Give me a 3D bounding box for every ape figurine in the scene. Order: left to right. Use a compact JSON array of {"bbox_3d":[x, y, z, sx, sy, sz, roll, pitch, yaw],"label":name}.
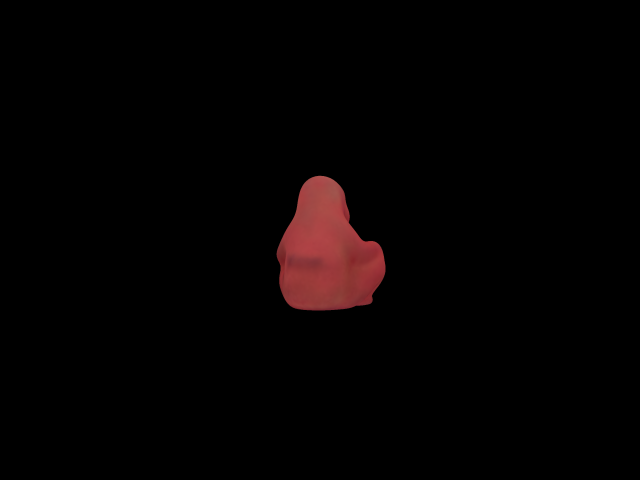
[{"bbox_3d":[0.004,0.001,0.400,0.077,0.092,0.076,0,0,32],"label":"ape figurine"}]
